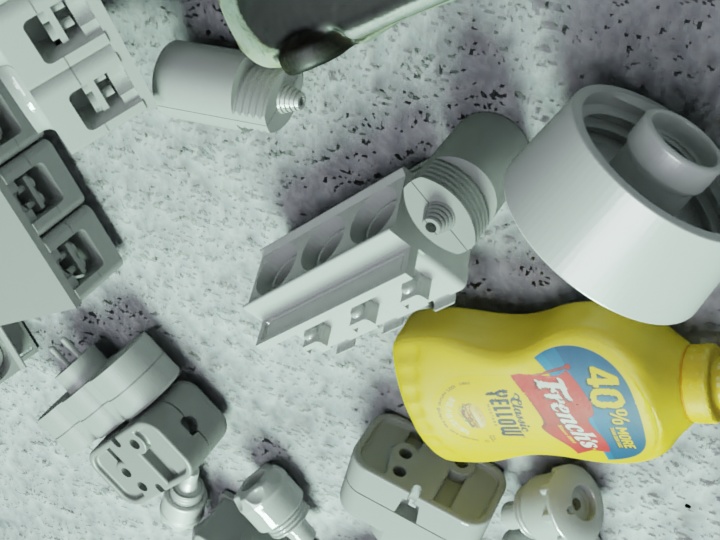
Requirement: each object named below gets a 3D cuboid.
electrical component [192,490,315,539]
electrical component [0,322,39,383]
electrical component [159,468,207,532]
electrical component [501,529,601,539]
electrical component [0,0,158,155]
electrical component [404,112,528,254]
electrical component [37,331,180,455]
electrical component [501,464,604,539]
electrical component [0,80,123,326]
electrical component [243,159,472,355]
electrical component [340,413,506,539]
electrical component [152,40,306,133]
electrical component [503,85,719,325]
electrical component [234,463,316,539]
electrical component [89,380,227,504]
[{"bbox_3d":[-0.087,0.232,0.835,0.100,0.048,0.099,27,132,11],"label":"electrical component"},{"bbox_3d":[-0.311,0.032,0.810,0.063,0.079,0.121,9,130,53],"label":"electrical component"},{"bbox_3d":[-0.134,0.173,0.830,0.035,0.035,0.061,28,130,10],"label":"electrical component"},{"bbox_3d":[0.121,0.185,0.679,0.055,0.045,0.045,-6,119,34],"label":"electrical component"},{"bbox_3d":[-0.173,-0.140,0.541,0.089,0.062,0.150,51,170,34],"label":"electrical component"},{"bbox_3d":[0.051,-0.041,0.531,0.043,0.081,0.043,16,129,21],"label":"electrical component"},{"bbox_3d":[-0.197,0.079,0.786,0.073,0.052,0.138,49,133,-9],"label":"electrical component"},{"bbox_3d":[0.114,0.146,0.657,0.062,0.048,0.048,-26,107,47],"label":"electrical component"},{"bbox_3d":[-0.235,-0.046,0.711,0.089,0.061,0.150,-12,115,36],"label":"electrical component"},{"bbox_3d":[0.000,0.000,0.602,0.063,0.078,0.121,36,138,-28],"label":"electrical component"},{"bbox_3d":[0.038,0.144,0.692,0.095,0.053,0.059,26,132,12],"label":"electrical component"},{"bbox_3d":[-0.067,-0.098,0.586,0.081,0.043,0.043,13,128,22],"label":"electrical component"},{"bbox_3d":[0.125,-0.036,0.476,0.108,0.108,0.060,36,127,3],"label":"electrical component"},{"bbox_3d":[-0.058,0.174,0.779,0.043,0.043,0.062,-29,106,41],"label":"electrical component"},{"bbox_3d":[-0.144,0.122,0.781,0.053,0.059,0.095,49,133,-9],"label":"electrical component"}]
